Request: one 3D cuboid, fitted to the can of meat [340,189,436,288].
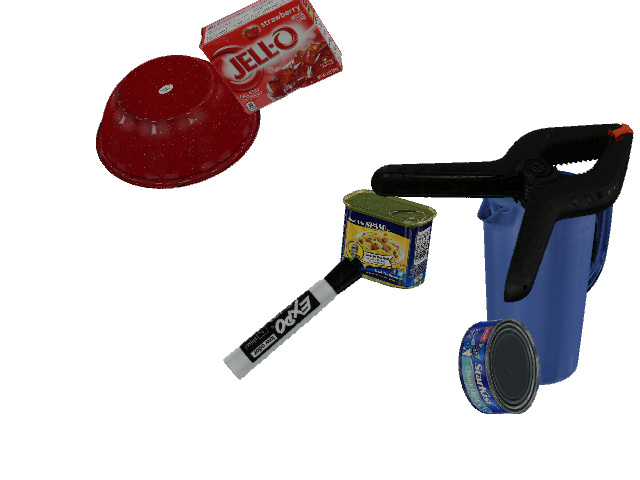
[{"bbox_3d":[0.073,-0.001,1.182,0.102,0.084,0.057,18,26,28],"label":"can of meat"}]

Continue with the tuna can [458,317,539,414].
[{"bbox_3d":[0.161,0.114,0.963,0.034,0.086,0.085,-10,-7,42],"label":"tuna can"}]

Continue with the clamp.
[{"bbox_3d":[0.167,-0.035,0.813,0.209,0.036,0.165,-20,46,-20],"label":"clamp"}]

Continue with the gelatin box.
[{"bbox_3d":[-0.038,-0.147,0.826,0.089,0.030,0.073,-22,-51,17],"label":"gelatin box"}]

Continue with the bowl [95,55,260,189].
[{"bbox_3d":[-0.140,-0.125,1.006,0.162,0.162,0.055,0,-40,10],"label":"bowl"}]

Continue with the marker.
[{"bbox_3d":[-0.017,0.054,0.764,0.121,0.020,0.020,-40,4,-5],"label":"marker"}]

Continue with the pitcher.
[{"bbox_3d":[0.266,0.042,1.270,0.149,0.243,0.144,4,24,14],"label":"pitcher"}]
